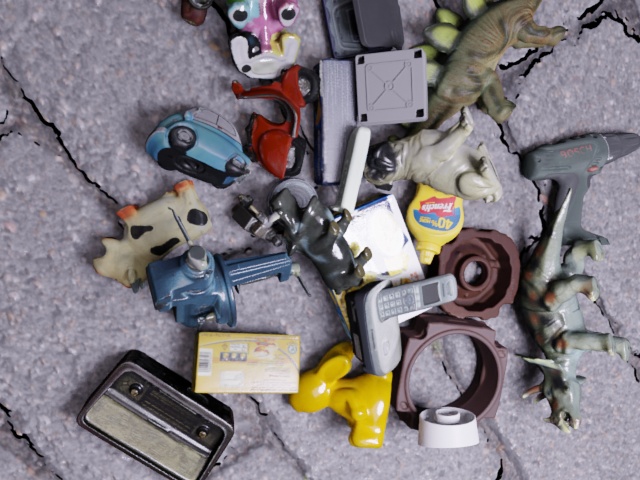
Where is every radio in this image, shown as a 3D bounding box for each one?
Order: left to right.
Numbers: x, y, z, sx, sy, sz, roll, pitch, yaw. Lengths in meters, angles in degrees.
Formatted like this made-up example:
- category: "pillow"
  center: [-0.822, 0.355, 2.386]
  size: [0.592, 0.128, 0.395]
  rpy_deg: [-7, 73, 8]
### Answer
- category: "radio"
  center: [-0.260, 0.292, 0.883]
  size: [0.229, 0.073, 0.131]
  rpy_deg: [37, 88, -13]

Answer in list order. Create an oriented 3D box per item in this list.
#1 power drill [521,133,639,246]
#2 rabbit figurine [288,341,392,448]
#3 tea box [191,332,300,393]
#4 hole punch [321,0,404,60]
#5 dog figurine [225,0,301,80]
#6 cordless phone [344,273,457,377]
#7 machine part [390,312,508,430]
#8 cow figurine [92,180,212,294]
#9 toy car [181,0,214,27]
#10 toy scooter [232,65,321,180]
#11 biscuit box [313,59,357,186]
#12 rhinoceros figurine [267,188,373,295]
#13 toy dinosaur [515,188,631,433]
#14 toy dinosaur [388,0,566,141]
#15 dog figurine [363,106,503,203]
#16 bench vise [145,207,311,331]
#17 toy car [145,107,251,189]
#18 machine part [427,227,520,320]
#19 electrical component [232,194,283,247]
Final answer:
- category: "power drill"
  center: [0.490, -0.092, 0.991]
  size: [0.232, 0.086, 0.207]
  rpy_deg: [-4, 101, -10]
- category: "rabbit figurine"
  center: [0.032, 0.264, 0.923]
  size: [0.173, 0.122, 0.162]
  rpy_deg: [7, 102, 7]
- category: "tea box"
  center: [-0.121, 0.202, 0.886]
  size: [0.170, 0.068, 0.098]
  rpy_deg: [7, 75, -17]
- category: "hole punch"
  center: [0.071, -0.360, 0.881]
  size: [0.116, 0.092, 0.142]
  rpy_deg: [-18, 98, -40]
- category: "dog figurine"
  center: [-0.097, -0.386, 0.832]
  size: [0.108, 0.191, 0.219]
  rpy_deg: [-7, 63, -8]
- category: "cordless phone"
  center: [0.141, 0.129, 0.875]
  size: [0.184, 0.089, 0.146]
  rpy_deg: [-12, 100, -13]
- category: "machine part"
  center: [0.227, 0.239, 0.971]
  size: [0.201, 0.087, 0.201]
  rpy_deg: [9, 96, -13]
- category: "cow figurine"
  center: [-0.264, -0.001, 0.848]
  size: [0.195, 0.085, 0.127]
  rpy_deg: [-28, 95, -8]
- category: "toy car"
  center: [-0.178, -0.427, 0.810]
  size: [0.053, 0.089, 0.202]
  rpy_deg: [8, 96, -17]
- category: "toy scooter"
  center: [-0.080, -0.191, 0.857]
  size: [0.135, 0.075, 0.183]
  rpy_deg: [11, 111, -5]
- category: "biscuit box"
  center: [0.024, -0.191, 0.894]
  size: [0.063, 0.059, 0.202]
  rpy_deg: [-2, 96, -13]
- category: "rhinoceros figurine"
  center: [-0.002, -0.003, 0.834]
  size: [0.112, 0.073, 0.190]
  rpy_deg: [-27, 108, 34]
- category: "toy dinosaur"
  center: [0.420, 0.122, 0.963]
  size: [0.131, 0.192, 0.404]
  rpy_deg: [-11, 87, -49]
- category: "toy dinosaur"
  center: [0.246, -0.286, 0.912]
  size: [0.198, 0.105, 0.471]
  rpy_deg: [34, 94, -6]
- category: "dog figurine"
  center: [0.178, -0.106, 0.869]
  size: [0.191, 0.121, 0.172]
  rpy_deg: [-26, 91, 23]
- category: "bench vise"
  center: [-0.140, 0.057, 0.831]
  size: [0.241, 0.129, 0.223]
  rpy_deg: [-12, 142, -21]
- category: "toy car"
  center: [-0.181, -0.153, 0.838]
  size: [0.161, 0.109, 0.103]
  rpy_deg: [20, 68, -21]
- category: "machine part"
  center: [0.276, 0.059, 0.977]
  size: [0.179, 0.056, 0.179]
  rpy_deg: [-1, 96, -12]
- category: "electrical component"
  center: [-0.103, -0.034, 0.870]
  size: [0.078, 0.102, 0.045]
  rpy_deg: [29, 98, -36]
